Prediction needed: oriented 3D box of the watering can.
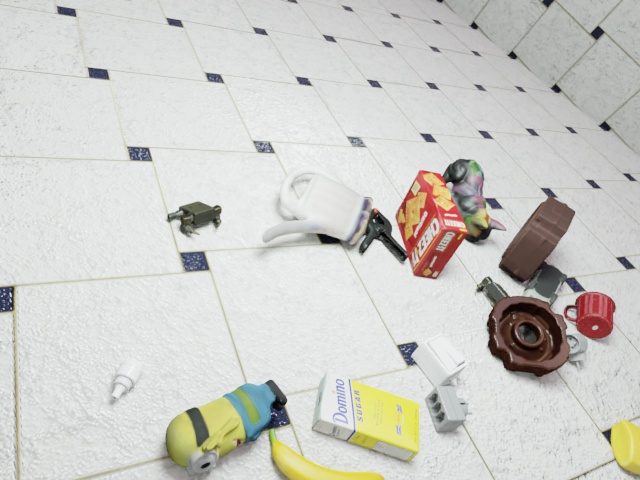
[{"bbox_3d":[0.004,-0.059,1.173,0.224,0.102,0.356,25,38,-2],"label":"watering can"}]
